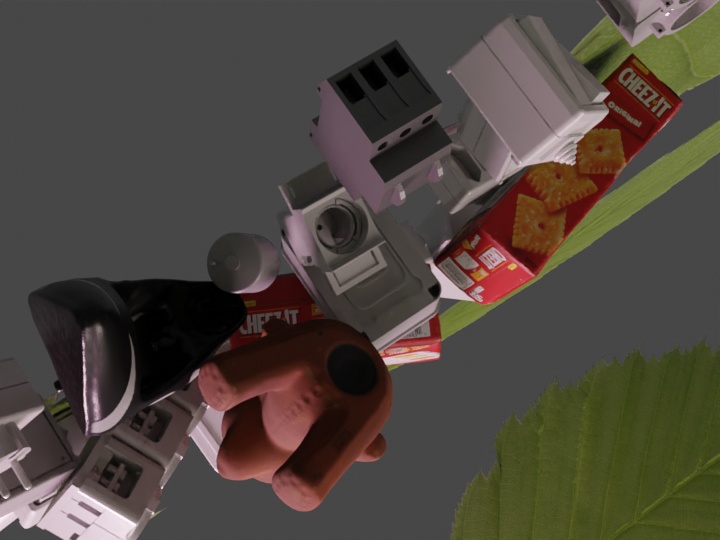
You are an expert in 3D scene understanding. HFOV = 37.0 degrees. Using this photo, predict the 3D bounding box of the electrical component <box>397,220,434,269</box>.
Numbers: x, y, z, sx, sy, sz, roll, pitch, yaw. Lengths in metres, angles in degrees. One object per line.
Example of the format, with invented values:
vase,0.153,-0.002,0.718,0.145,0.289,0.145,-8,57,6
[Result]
electrical component,0.033,-0.006,1.051,0.056,0.050,0.089,-30,169,-20

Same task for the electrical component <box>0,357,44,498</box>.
electrical component,-0.221,0.100,0.636,0.047,0.076,0.066,-39,170,21

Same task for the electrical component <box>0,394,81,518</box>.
electrical component,-0.250,0.136,0.761,0.096,0.061,0.061,-23,165,-49

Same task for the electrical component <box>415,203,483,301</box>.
electrical component,0.110,-0.018,1.106,0.109,0.056,0.108,7,150,-24

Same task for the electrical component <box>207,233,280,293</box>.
electrical component,-0.074,-0.005,0.733,0.040,0.040,0.078,-37,171,12

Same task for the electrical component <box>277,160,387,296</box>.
electrical component,-0.022,-0.028,0.711,0.042,0.081,0.064,-30,-168,-21

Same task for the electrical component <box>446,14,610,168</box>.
electrical component,0.114,-0.111,0.679,0.061,0.096,0.062,-40,169,27

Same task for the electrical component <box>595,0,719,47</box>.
electrical component,0.232,-0.221,0.653,0.186,0.060,0.105,-36,170,7

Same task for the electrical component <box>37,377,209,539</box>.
electrical component,-0.171,0.135,0.824,0.089,0.062,0.150,-45,-164,46

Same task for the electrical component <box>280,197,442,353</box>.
electrical component,0.000,0.000,0.788,0.078,0.113,0.057,-33,167,-9

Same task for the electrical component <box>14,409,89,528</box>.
electrical component,-0.242,0.154,0.874,0.096,0.061,0.061,-28,168,-33

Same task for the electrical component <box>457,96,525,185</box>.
electrical component,0.114,-0.119,0.767,0.062,0.061,0.096,-30,162,-22

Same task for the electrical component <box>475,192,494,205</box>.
electrical component,0.185,-0.075,1.147,0.079,0.063,0.121,22,135,-28

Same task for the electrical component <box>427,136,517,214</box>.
electrical component,0.085,-0.077,0.893,0.066,0.047,0.076,-29,169,-29

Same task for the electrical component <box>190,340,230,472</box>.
electrical component,-0.120,0.115,0.944,0.057,0.113,0.078,-40,169,12

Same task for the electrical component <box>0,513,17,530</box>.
electrical component,-0.321,0.206,0.915,0.081,0.043,0.043,-37,170,17
